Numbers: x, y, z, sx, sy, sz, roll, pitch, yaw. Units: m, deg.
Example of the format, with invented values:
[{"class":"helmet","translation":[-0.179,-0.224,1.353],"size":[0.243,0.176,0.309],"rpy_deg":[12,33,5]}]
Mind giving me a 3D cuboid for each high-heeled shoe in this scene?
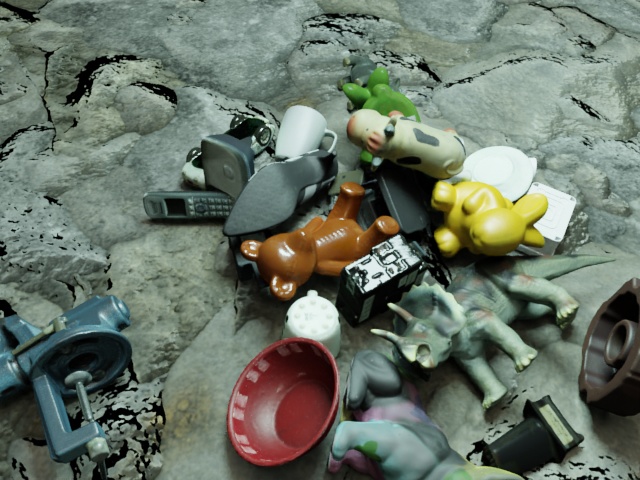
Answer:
[{"class":"high-heeled shoe","translation":[-0.064,-0.074,0.865],"size":[0.249,0.145,0.086],"rpy_deg":[-35,92,-19]}]

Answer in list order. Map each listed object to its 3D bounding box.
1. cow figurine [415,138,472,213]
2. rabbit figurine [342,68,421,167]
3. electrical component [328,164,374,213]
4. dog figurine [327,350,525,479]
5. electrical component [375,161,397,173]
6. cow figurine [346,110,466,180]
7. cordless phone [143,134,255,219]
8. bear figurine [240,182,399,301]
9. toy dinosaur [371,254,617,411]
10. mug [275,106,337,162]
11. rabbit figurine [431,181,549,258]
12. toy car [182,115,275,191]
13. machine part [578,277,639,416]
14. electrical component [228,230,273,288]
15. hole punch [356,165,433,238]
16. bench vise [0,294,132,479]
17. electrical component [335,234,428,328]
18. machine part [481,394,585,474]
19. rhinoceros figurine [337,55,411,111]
[{"class":"cow figurine","translation":[0.207,-0.103,0.929],"size":[0.098,0.068,0.167],"rpy_deg":[2,55,-4]},{"class":"rabbit figurine","translation":[0.097,-0.212,0.953],"size":[0.121,0.159,0.170],"rpy_deg":[-26,14,0]},{"class":"electrical component","translation":[0.058,-0.084,0.926],"size":[0.078,0.045,0.102],"rpy_deg":[-13,46,22]},{"class":"dog figurine","translation":[0.124,0.243,0.641],"size":[0.219,0.108,0.191],"rpy_deg":[16,51,4]},{"class":"electrical component","translation":[0.137,-0.129,0.975],"size":[0.063,0.021,0.094],"rpy_deg":[-26,58,-22]},{"class":"cow figurine","translation":[0.130,-0.143,0.812],"size":[0.195,0.085,0.127],"rpy_deg":[16,25,-16]},{"class":"cordless phone","translation":[-0.192,-0.094,0.851],"size":[0.184,0.146,0.089],"rpy_deg":[-3,40,-4]},{"class":"bear figurine","translation":[-0.003,0.001,0.771],"size":[0.196,0.132,0.120],"rpy_deg":[-8,50,-45]},{"class":"toy dinosaur","translation":[0.243,0.089,0.763],"size":[0.405,0.131,0.192],"rpy_deg":[-33,61,-32]},{"class":"mug","translation":[-0.030,-0.171,0.968],"size":[0.110,0.080,0.107],"rpy_deg":[20,66,5]},{"class":"rabbit figurine","translation":[0.253,-0.018,0.795],"size":[0.162,0.121,0.173],"rpy_deg":[2,14,1]},{"class":"toy car","translation":[-0.161,-0.160,0.961],"size":[0.074,0.056,0.202],"rpy_deg":[27,54,24]},{"class":"machine part","translation":[0.402,0.140,0.697],"size":[0.056,0.179,0.179],"rpy_deg":[22,54,10]},{"class":"electrical component","translation":[-0.093,0.030,0.822],"size":[0.075,0.047,0.119],"rpy_deg":[-18,56,-16]},{"class":"hole punch","translation":[0.109,-0.051,0.865],"size":[0.116,0.092,0.142],"rpy_deg":[-14,78,-51]},{"class":"bench vise","translation":[-0.322,0.175,0.652],"size":[0.224,0.128,0.241],"rpy_deg":[-23,50,-22]},{"class":"electrical component","translation":[0.091,0.056,0.773],"size":[0.134,0.114,0.058],"rpy_deg":[-26,63,-22]},{"class":"machine part","translation":[0.263,0.255,0.680],"size":[0.139,0.039,0.084],"rpy_deg":[-23,66,-22]},{"class":"rhinoceros figurine","translation":[0.109,-0.297,1.078],"size":[0.112,0.073,0.190],"rpy_deg":[-10,51,-24]}]
